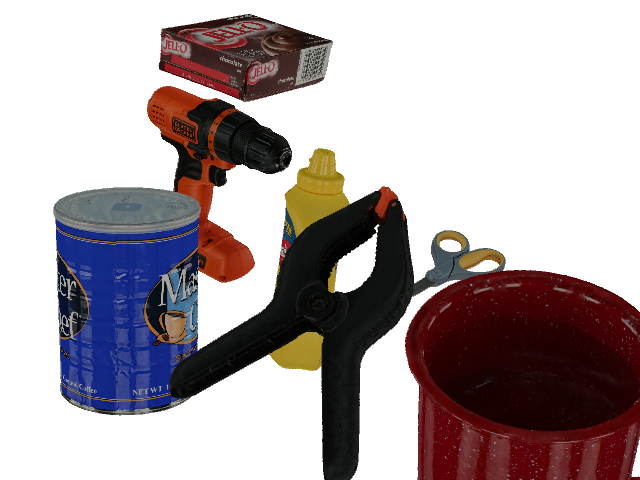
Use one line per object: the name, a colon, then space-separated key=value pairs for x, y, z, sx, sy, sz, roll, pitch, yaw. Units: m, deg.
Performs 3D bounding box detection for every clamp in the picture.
clamp: x=0.007 y=0.052 z=0.604 sx=0.120 sy=0.171 sz=0.039 roll=36 pitch=-8 yaw=18

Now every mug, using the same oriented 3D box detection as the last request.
mug: x=0.090 y=0.072 z=0.404 sx=0.117 sy=0.081 sz=0.093 roll=5 pitch=36 yaw=11

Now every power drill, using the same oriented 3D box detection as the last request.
power drill: x=-0.104 y=-0.054 z=1.107 sx=0.185 sy=0.188 sz=0.057 roll=28 pitch=37 yaw=34

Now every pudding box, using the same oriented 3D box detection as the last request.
pudding box: x=-0.059 y=-0.148 z=0.850 sx=0.090 sy=0.039 sz=0.113 roll=24 pitch=27 yaw=28

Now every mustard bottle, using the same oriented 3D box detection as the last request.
mustard bottle: x=-0.010 y=0.012 z=0.950 sx=0.058 sy=0.192 sz=0.096 roll=7 pitch=20 yaw=-7

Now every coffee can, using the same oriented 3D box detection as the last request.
coffee can: x=-0.139 y=0.041 z=0.775 sx=0.103 sy=0.140 sz=0.103 roll=2 pitch=17 yaw=-1

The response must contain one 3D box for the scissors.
scissors: x=0.123 y=0.030 z=1.208 sx=0.201 sy=0.016 sz=0.096 roll=-11 pitch=41 yaw=-33
